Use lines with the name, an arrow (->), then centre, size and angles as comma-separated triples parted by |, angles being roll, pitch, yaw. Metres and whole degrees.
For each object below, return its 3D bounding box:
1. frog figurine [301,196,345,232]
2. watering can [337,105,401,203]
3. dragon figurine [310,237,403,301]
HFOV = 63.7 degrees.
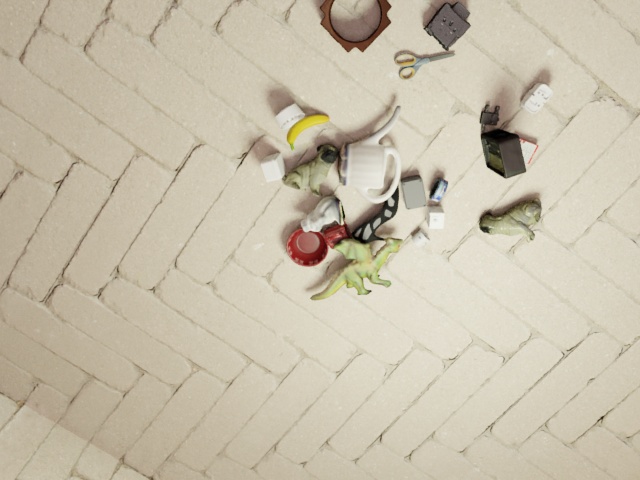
frog figurine -> 0.006, -0.094, 1.872 | 0.159, 0.120, 0.141 | -7, 35, 9
watering can -> 0.176, -0.302, 1.809 | 0.224, 0.343, 0.105 | 4, 15, 4
dragon figurine -> 0.121, 0.091, 1.917 | 0.409, 0.238, 0.125 | -18, 28, 7
